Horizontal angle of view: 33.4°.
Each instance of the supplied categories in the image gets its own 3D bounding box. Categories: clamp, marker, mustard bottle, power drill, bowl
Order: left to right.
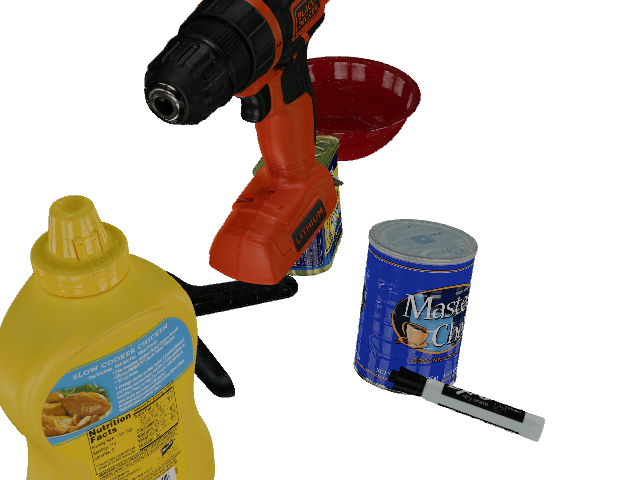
[{"bbox_3d":[-0.100,0.063,0.493,0.096,0.192,0.058,-28,44,-31],"label":"mustard bottle"},{"bbox_3d":[-0.141,0.075,1.015,0.210,0.036,0.164,8,37,11],"label":"clamp"},{"bbox_3d":[-0.037,-0.067,0.629,0.057,0.188,0.184,18,43,20],"label":"power drill"},{"bbox_3d":[0.018,-0.126,1.071,0.162,0.055,0.162,0,36,0],"label":"bowl"},{"bbox_3d":[0.109,0.123,0.810,0.121,0.020,0.020,19,3,9],"label":"marker"}]

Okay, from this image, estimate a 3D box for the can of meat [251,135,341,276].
[{"bbox_3d":[-0.015,-0.029,0.851,0.057,0.084,0.102,-1,23,11],"label":"can of meat"}]

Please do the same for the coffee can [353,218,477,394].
[{"bbox_3d":[0.090,0.062,1.025,0.103,0.140,0.103,5,21,-2],"label":"coffee can"}]
